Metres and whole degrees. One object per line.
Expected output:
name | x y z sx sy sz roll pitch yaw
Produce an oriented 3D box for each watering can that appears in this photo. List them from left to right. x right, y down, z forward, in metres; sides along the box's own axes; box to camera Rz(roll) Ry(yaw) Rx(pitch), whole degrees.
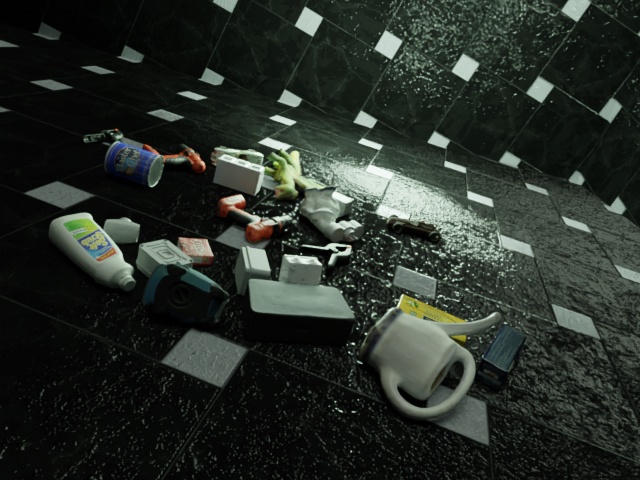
watering can | 0.226 0.218 1.075 0.226 0.101 0.353 30 45 23

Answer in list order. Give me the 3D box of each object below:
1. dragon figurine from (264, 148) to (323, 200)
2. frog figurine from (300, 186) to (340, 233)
dragon figurine | -0.082 -0.234 1.917 0.244 0.120 0.416 39 30 7
frog figurine | 0.005 -0.083 1.647 0.137 0.121 0.162 8 60 -39
